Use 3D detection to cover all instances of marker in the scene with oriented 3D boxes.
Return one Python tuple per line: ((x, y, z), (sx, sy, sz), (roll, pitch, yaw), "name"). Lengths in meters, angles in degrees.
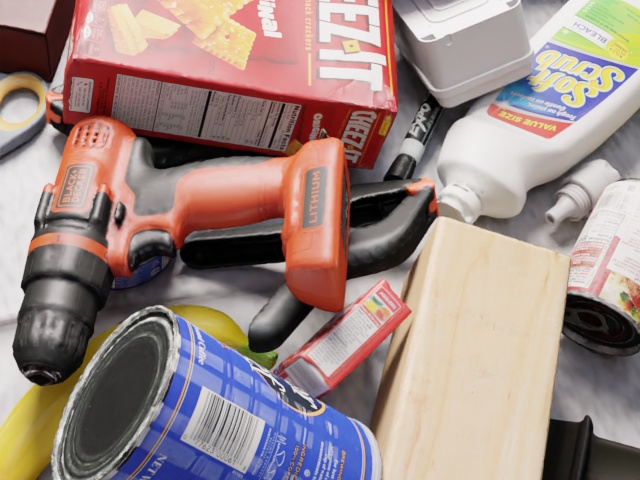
((0.075, -0.082, 0.786), (0.020, 0.020, 0.121), (24, 60, 5), "marker")

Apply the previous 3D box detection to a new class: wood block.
((0.082, 0.104, 0.636), (0.090, 0.091, 0.206), (17, 58, -1), "wood block")

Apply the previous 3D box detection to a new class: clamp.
((-0.005, 0.001, 0.692), (0.171, 0.039, 0.120), (-29, 46, -25), "clamp")
((-0.085, -0.098, 0.758), (0.210, 0.036, 0.164), (6, 57, -10), "clamp")

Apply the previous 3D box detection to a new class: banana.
((-0.124, 0.088, 0.641), (0.197, 0.037, 0.070), (-27, 57, -21), "banana")

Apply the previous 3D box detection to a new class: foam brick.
((-0.210, -0.164, 0.769), (0.053, 0.051, 0.078), (10, 58, -1), "foam brick")

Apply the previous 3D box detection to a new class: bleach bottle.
((0.173, -0.092, 0.783), (0.103, 0.068, 0.250), (37, 63, 13), "bleach bottle")

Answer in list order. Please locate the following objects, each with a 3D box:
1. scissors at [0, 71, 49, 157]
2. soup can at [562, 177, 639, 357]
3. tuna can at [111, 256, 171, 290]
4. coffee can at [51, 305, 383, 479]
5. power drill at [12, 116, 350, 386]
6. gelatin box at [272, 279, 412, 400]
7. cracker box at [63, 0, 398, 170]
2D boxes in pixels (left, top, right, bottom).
((-0.221, -0.044, 0.717), (0.096, 0.016, 0.202), (-10, 62, -14), "scissors")
((0.202, 0.017, 0.713), (0.068, 0.068, 0.102), (29, 66, 8), "soup can")
((-0.135, -0.011, 0.701), (0.086, 0.034, 0.086), (4, 60, -7), "tuna can")
((-0.052, 0.112, 0.558), (0.140, 0.103, 0.102), (35, 54, -27), "coffee can")
((-0.078, 0.002, 0.625), (0.188, 0.057, 0.184), (1, 55, 7), "power drill")
((0.007, 0.066, 0.647), (0.073, 0.089, 0.030), (-40, 88, -27), "gelatin box")
((-0.058, -0.146, 0.730), (0.213, 0.072, 0.164), (8, 55, -12), "cracker box")
